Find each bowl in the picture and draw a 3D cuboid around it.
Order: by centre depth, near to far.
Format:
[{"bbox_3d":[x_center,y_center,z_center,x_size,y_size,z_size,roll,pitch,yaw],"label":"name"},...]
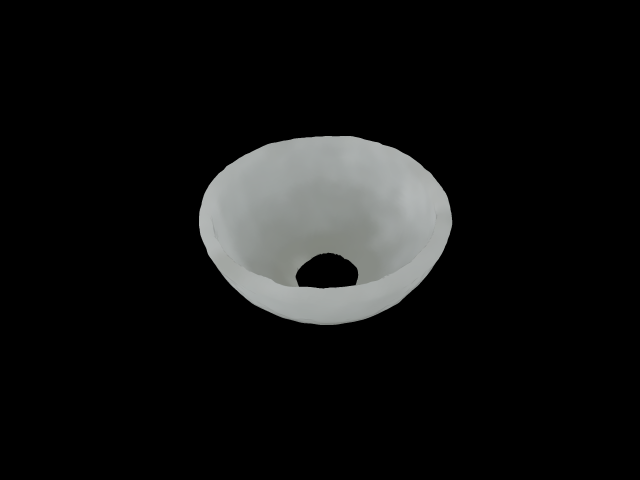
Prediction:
[{"bbox_3d":[0.004,0.001,0.400,0.167,0.075,0.167,0,43,0],"label":"bowl"}]
